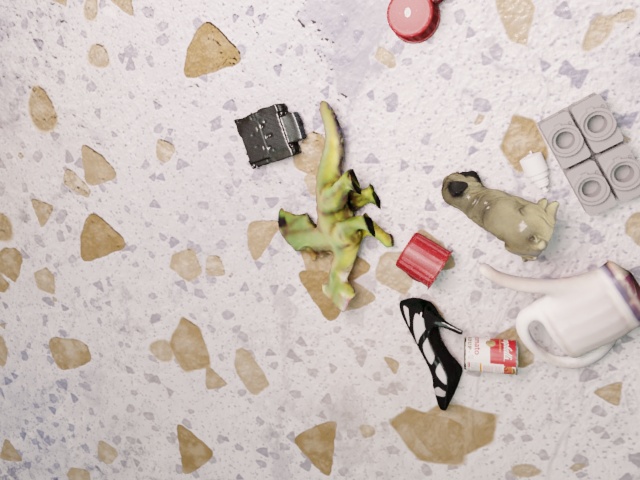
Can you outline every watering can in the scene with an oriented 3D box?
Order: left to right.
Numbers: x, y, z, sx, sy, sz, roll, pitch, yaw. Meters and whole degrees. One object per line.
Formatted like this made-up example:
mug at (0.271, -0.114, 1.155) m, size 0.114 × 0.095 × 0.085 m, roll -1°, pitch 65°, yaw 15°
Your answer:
watering can at (0.448, 0.113, 0.920) m, size 0.222 × 0.106 × 0.343 m, roll -34°, pitch 119°, yaw 19°

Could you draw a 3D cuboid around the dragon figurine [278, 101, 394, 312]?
dragon figurine at (0.003, -0.054, 1.068) m, size 0.240 × 0.123 × 0.411 m, roll -22°, pitch 88°, yaw 30°
